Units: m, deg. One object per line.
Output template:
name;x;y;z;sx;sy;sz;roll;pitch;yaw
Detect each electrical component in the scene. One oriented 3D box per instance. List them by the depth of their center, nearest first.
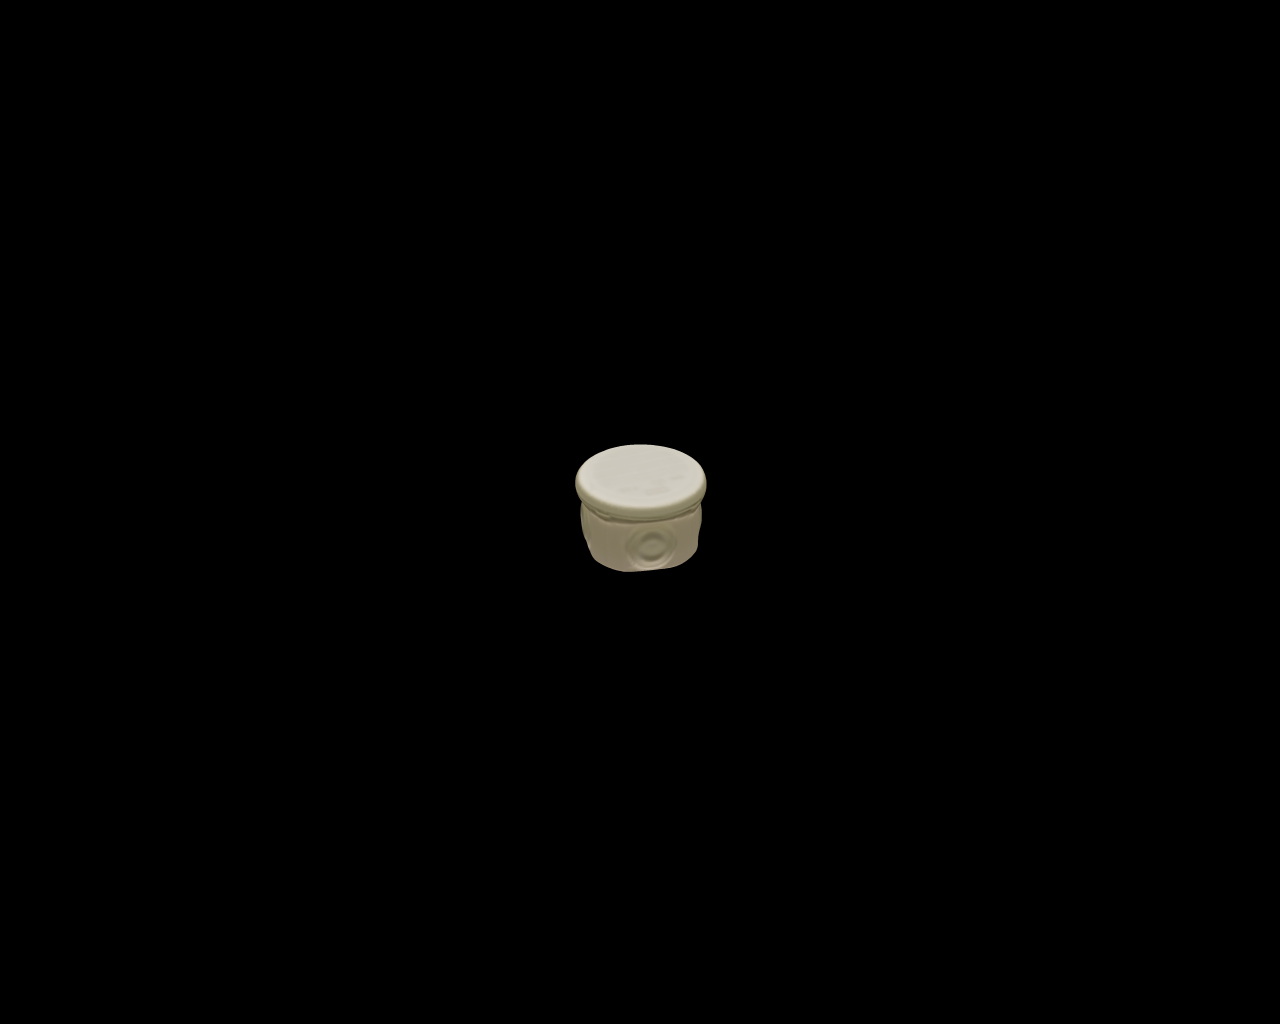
electrical component;0.001;-0.003;0.650;0.080;0.050;0.080;0;32;0
